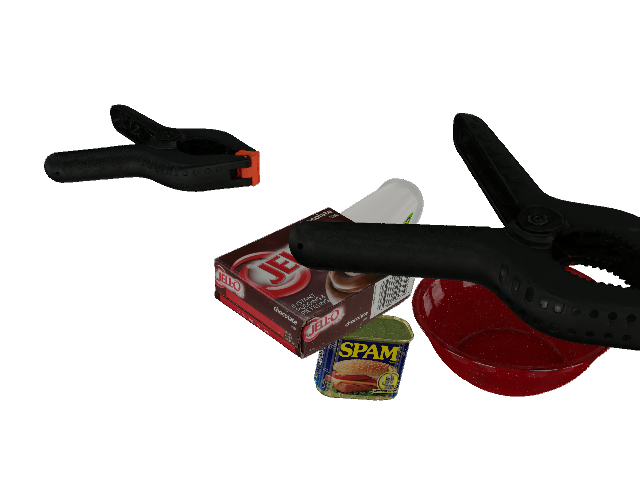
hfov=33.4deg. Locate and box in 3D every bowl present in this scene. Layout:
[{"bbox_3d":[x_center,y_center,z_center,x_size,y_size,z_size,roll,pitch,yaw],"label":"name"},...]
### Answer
[{"bbox_3d":[0.152,0.074,0.845,0.162,0.055,0.162,0,31,0],"label":"bowl"}]

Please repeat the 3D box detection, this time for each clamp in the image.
[{"bbox_3d":[-0.135,-0.067,0.871,0.172,0.039,0.120,13,40,26],"label":"clamp"},{"bbox_3d":[0.099,0.006,0.546,0.164,0.036,0.210,-30,46,-32],"label":"clamp"}]

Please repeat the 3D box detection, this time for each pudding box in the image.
[{"bbox_3d":[-0.003,0.026,0.732,0.113,0.039,0.090,-24,43,-39],"label":"pudding box"}]

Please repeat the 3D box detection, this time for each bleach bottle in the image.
[{"bbox_3d":[0.046,0.000,1.072,0.068,0.103,0.250,35,28,9],"label":"bleach bottle"}]

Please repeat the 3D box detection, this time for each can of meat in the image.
[{"bbox_3d":[0.047,0.133,1.219,0.102,0.084,0.057,6,23,-12],"label":"can of meat"}]
